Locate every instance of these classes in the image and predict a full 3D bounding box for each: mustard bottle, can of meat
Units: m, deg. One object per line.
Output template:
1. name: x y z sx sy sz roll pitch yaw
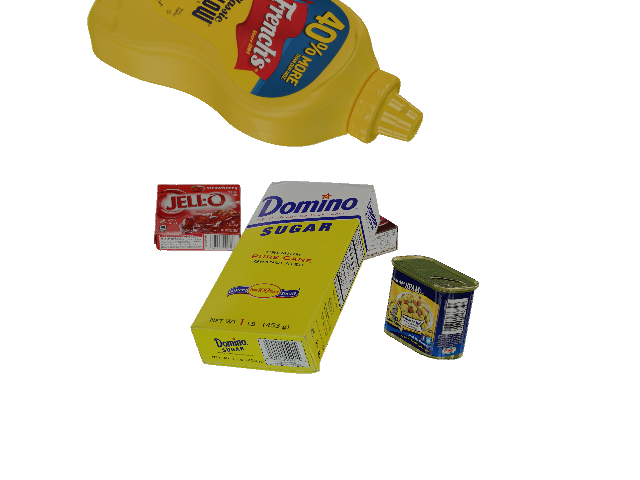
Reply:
1. mustard bottle: -0.030 -0.106 0.608 0.192 0.096 0.058 28 -27 11
2. can of meat: 0.116 0.072 1.145 0.057 0.084 0.102 -4 20 -35

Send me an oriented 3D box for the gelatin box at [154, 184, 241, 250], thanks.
1. gelatin box: -0.128 -0.025 1.117 0.089 0.073 0.030 1 -43 -5

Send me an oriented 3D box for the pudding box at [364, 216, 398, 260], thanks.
1. pudding box: 0.025 -0.006 1.300 0.113 0.039 0.090 -19 30 -27

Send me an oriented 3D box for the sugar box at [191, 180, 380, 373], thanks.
1. sugar box: -0.022 0.022 0.819 0.093 0.048 0.176 3 44 20
